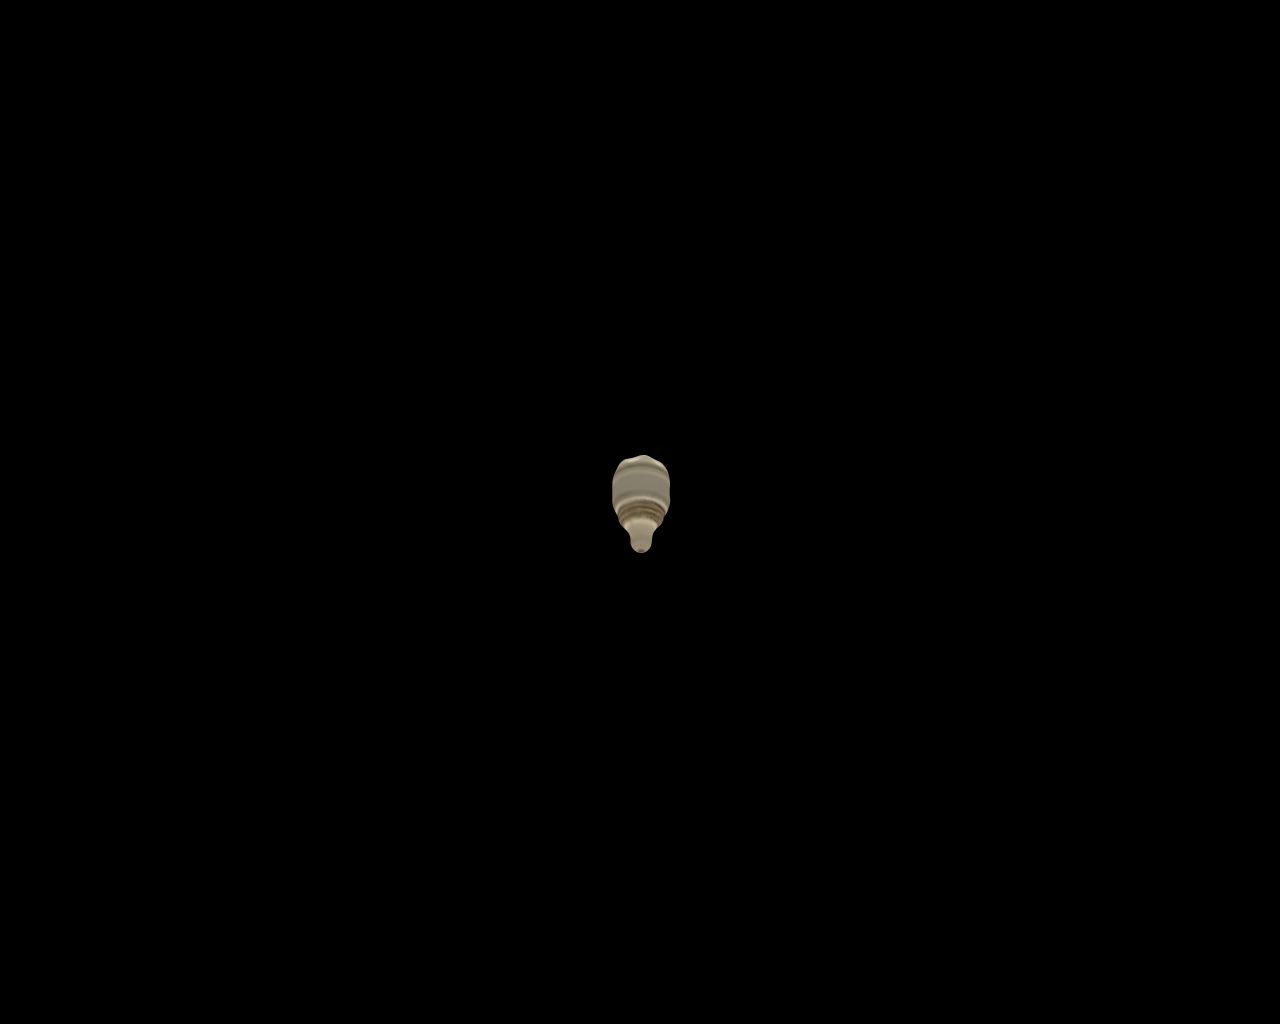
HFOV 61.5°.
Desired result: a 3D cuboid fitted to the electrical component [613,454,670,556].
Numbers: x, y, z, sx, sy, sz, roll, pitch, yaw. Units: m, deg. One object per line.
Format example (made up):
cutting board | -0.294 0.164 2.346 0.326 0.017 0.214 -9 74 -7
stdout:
electrical component | 0.001 -0.003 0.650 0.035 0.061 0.035 0 -31 0
